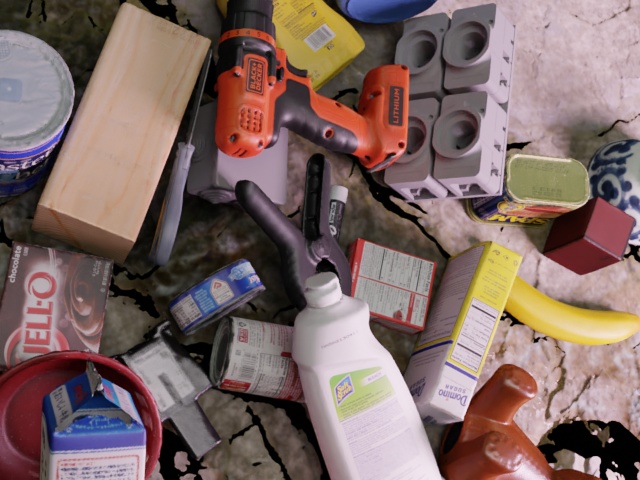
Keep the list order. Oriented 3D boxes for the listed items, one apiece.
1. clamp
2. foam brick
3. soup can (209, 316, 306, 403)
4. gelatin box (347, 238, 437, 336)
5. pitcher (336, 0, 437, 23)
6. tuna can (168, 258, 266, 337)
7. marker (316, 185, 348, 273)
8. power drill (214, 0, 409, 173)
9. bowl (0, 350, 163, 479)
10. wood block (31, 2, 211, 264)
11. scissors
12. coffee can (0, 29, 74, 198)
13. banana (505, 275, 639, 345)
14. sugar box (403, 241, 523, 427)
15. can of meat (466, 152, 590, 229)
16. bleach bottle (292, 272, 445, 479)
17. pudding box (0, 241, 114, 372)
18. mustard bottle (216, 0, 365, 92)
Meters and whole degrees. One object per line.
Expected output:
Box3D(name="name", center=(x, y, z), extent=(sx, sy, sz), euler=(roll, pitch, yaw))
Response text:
Box3D(name="clamp", center=(-0.007, 0.001, 1.005), extent=(0.120, 0.039, 0.171), euler=(-34, 106, -38))
Box3D(name="foam brick", center=(0.282, -0.003, 1.118), extent=(0.053, 0.078, 0.051), euler=(29, 68, -13))
Box3D(name="soup can", center=(-0.044, 0.111, 0.978), extent=(0.102, 0.069, 0.068), euler=(12, 73, -16))
Box3D(name="gelatin box", center=(0.066, 0.047, 1.054), extent=(0.089, 0.030, 0.073), euler=(17, 70, -14))
Box3D(name="pitcher", center=(0.053, -0.355, 1.086), extent=(0.149, 0.145, 0.243), euler=(1, 74, -23))
Box3D(name="tuna can", center=(-0.094, 0.052, 0.966), extent=(0.086, 0.086, 0.034), euler=(-29, 85, -24))
Box3D(name="marker", center=(0.009, 0.005, 1.051), extent=(0.020, 0.020, 0.121), euler=(16, 71, -15))
Box3D(name="power drill", center=(-0.008, -0.149, 0.996), extent=(0.187, 0.057, 0.184), euler=(12, 71, -25))
Box3D(name="bowl", center=(-0.216, 0.159, 0.891), extent=(0.162, 0.055, 0.162), euler=(-6, 107, -19))
Box3D(name="wood block", center=(-0.180, -0.096, 0.971), extent=(0.090, 0.091, 0.206), euler=(22, 70, -12))
Box3D(name="scissors", center=(-0.122, -0.063, 0.944), extent=(0.016, 0.096, 0.202), euler=(13, 111, -13))
Box3D(name="coffee can", center=(-0.270, -0.104, 0.913), extent=(0.102, 0.140, 0.103), euler=(5, 74, -19))
Box3D(name="banana", center=(0.248, 0.070, 1.109), extent=(0.197, 0.037, 0.069), euler=(27, 70, -11))
Box3D(name="sugar box", center=(0.132, 0.092, 1.032), extent=(0.048, 0.093, 0.176), euler=(26, 70, -12))
Box3D(name="can of meat", center=(0.215, -0.051, 1.104), extent=(0.102, 0.084, 0.057), euler=(4, 75, -19))
Box3D(name="bleach bottle", center=(0.039, 0.141, 0.942), extent=(0.102, 0.068, 0.251), euler=(-25, 114, -21))
Box3D(name="pudding box", center=(-0.236, 0.065, 0.937), extent=(0.090, 0.039, 0.113), euler=(11, 73, -17))
Box3D(name="mustard bottle", center=(-0.049, -0.238, 1.072), extent=(0.096, 0.058, 0.191), euler=(-42, 92, -26))
